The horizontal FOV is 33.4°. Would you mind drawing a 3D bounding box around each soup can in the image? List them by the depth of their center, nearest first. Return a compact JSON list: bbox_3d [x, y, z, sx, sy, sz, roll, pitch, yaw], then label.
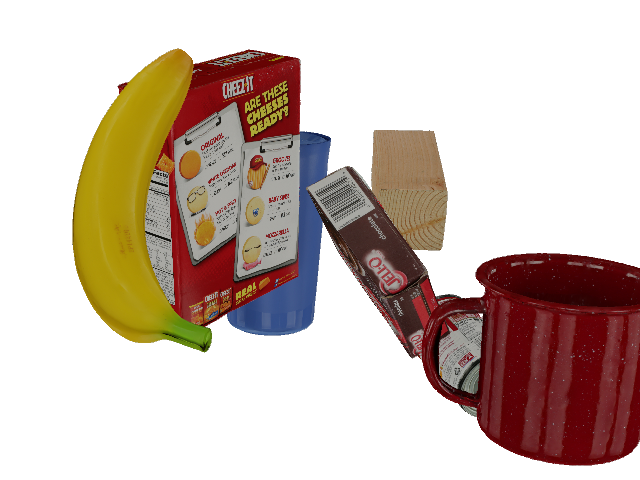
[{"bbox_3d":[0.129,0.101,0.945,0.068,0.068,0.102,0,26,-24],"label":"soup can"}]

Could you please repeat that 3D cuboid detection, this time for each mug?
[{"bbox_3d":[0.108,0.057,0.524,0.117,0.081,0.093,2,15,-2],"label":"mug"}]

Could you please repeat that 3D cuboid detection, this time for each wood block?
[{"bbox_3d":[0.119,-0.074,1.478,0.091,0.090,0.206,2,28,0],"label":"wood block"}]

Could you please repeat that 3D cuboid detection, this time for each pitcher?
[{"bbox_3d":[-0.057,-0.011,1.287,0.145,0.243,0.148,12,17,37],"label":"pitcher"}]

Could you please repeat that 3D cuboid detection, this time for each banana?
[{"bbox_3d":[-0.097,-0.021,0.569,0.069,0.198,0.037,-5,-32,-6],"label":"banana"}]

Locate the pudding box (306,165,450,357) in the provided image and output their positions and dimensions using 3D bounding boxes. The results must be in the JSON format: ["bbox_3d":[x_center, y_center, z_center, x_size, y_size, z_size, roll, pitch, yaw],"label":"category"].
[{"bbox_3d":[0.041,0.015,0.738,0.039,0.113,0.090,-30,-36,-3],"label":"pudding box"}]

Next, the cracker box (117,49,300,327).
[{"bbox_3d":[-0.092,-0.045,0.934,0.072,0.214,0.163,16,28,34],"label":"cracker box"}]
